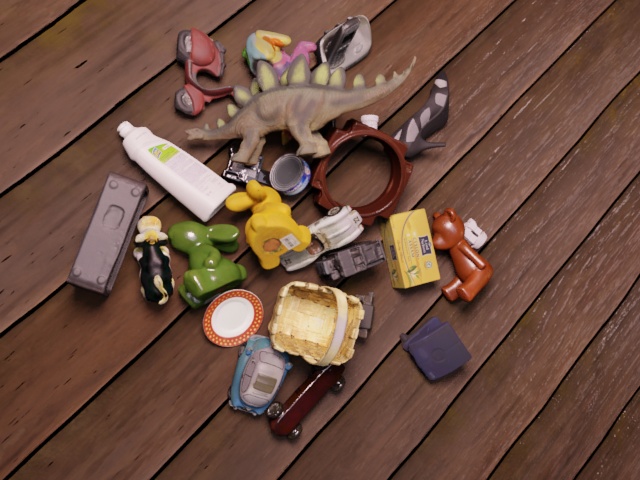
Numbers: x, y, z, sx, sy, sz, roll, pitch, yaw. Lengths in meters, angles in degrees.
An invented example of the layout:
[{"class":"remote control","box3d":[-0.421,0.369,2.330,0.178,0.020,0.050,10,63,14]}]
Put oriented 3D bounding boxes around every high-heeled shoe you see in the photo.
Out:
[{"class":"high-heeled shoe","box3d":[0.236,-0.303,1.294,0.145,0.086,0.249,2,64,13]}]

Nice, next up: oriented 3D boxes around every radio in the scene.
[{"class":"radio","box3d":[-0.397,-0.010,1.015,0.073,0.131,0.229,19,80,-14]}]

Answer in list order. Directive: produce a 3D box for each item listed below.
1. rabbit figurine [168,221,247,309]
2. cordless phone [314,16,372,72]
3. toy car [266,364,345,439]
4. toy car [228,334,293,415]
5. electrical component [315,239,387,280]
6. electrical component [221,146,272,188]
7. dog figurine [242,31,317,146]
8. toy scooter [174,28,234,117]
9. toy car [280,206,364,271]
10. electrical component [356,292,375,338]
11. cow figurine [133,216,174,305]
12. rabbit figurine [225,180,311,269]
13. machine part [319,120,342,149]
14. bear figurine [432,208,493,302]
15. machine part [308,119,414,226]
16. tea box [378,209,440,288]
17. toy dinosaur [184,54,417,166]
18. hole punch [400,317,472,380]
[{"class":"rabbit figurine","box3d":[-0.231,0.026,1.078,0.159,0.121,0.170,-29,80,-21]},{"class":"cordless phone","box3d":[0.066,-0.450,1.175,0.146,0.184,0.088,-36,93,-17]},{"class":"toy car","box3d":[-0.029,0.331,1.148,0.202,0.053,0.089,-46,114,-17]},{"class":"toy car","box3d":[-0.123,0.278,1.097,0.109,0.103,0.161,25,76,-14]},{"class":"electrical component","box3d":[0.062,0.044,1.169,0.134,0.115,0.058,-19,90,-20]},{"class":"electrical component","box3d":[-0.148,-0.146,1.152,0.119,0.048,0.075,20,80,-14]},{"class":"dog figurine","box3d":[-0.080,-0.319,1.159,0.191,0.108,0.219,7,86,-18]},{"class":"toy scooter","box3d":[-0.234,-0.347,1.127,0.135,0.075,0.183,1,89,-18]},{"class":"toy car","box3d":[-0.002,-0.003,1.145,0.202,0.056,0.073,-28,117,12]},{"class":"electrical component","box3d":[0.096,0.166,1.194,0.045,0.078,0.102,8,88,9]},{"class":"cow figurine","box3d":[-0.325,0.038,1.043,0.068,0.098,0.167,-10,101,-18]},{"class":"rabbit figurine","box3d":[-0.116,-0.049,1.101,0.122,0.173,0.162,-35,128,20]},{"class":"machine part","box3d":[0.019,-0.268,1.208,0.039,0.084,0.138,-11,102,-45]},{"class":"bear figurine","box3d":[0.310,0.031,1.249,0.132,0.120,0.195,-40,96,-13]},{"class":"machine part","box3d":[0.087,-0.146,1.176,0.201,0.087,0.201,22,101,-16]},{"class":"tea box","box3d":[0.205,0.020,1.242,0.098,0.068,0.169,-14,89,-19]},{"class":"toy dinosaur","box3d":[-0.040,-0.258,1.060,0.472,0.105,0.198,-7,95,4]},{"class":"hole punch","box3d":[0.269,0.251,1.235,0.116,0.092,0.142,-38,101,-13]}]
